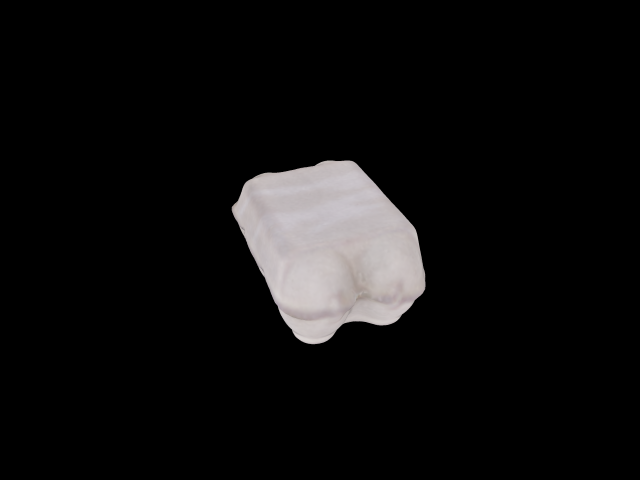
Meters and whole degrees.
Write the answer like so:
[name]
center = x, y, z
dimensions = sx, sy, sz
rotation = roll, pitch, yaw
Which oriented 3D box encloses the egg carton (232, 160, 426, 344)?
[egg carton]
center = 0.004, 0.001, 0.400
dimensions = 0.107, 0.069, 0.150
rotation = -13, 38, -18
